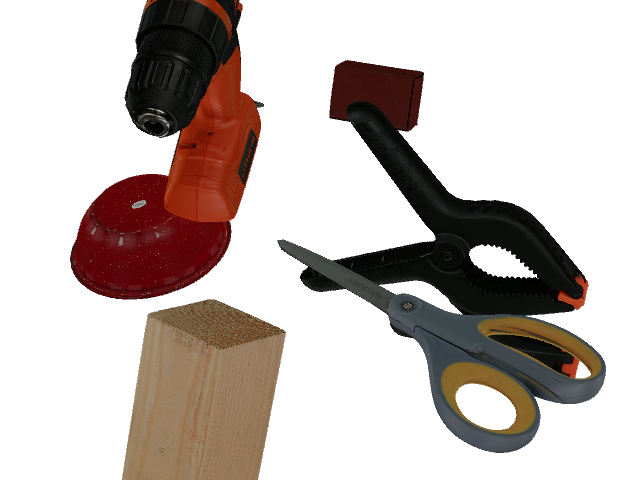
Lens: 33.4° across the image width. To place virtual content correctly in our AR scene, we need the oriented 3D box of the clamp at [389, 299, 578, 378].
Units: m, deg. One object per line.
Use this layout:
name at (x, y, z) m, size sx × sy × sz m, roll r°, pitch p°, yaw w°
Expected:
clamp at (0.163, 0.082, 0.994) m, size 0.172 × 0.039 × 0.120 m, roll 20°, pitch 31°, yaw 23°

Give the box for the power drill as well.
power drill at (-0.075, -0.095, 0.676) m, size 0.057 × 0.184 × 0.188 m, roll 10°, pitch -35°, yaw 4°

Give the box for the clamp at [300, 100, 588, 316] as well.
clamp at (0.092, -0.007, 0.766) m, size 0.210 × 0.165 × 0.036 m, roll 16°, pitch 36°, yaw 12°

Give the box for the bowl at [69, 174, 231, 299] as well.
bowl at (-0.171, -0.016, 1.037) m, size 0.162 × 0.055 × 0.162 m, roll -6°, pitch 40°, yaw 5°

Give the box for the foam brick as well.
foam brick at (0.052, -0.136, 1.001) m, size 0.078 × 0.051 × 0.053 m, roll 11°, pitch 17°, yaw 13°

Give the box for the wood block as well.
wood block at (-0.108, 0.167, 0.944) m, size 0.090 × 0.206 × 0.090 m, roll 21°, pitch 18°, yaw 32°

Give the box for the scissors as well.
scissors at (0.044, 0.052, 0.557) m, size 0.202 × 0.016 × 0.096 m, roll 16°, pitch 42°, yaw 23°
